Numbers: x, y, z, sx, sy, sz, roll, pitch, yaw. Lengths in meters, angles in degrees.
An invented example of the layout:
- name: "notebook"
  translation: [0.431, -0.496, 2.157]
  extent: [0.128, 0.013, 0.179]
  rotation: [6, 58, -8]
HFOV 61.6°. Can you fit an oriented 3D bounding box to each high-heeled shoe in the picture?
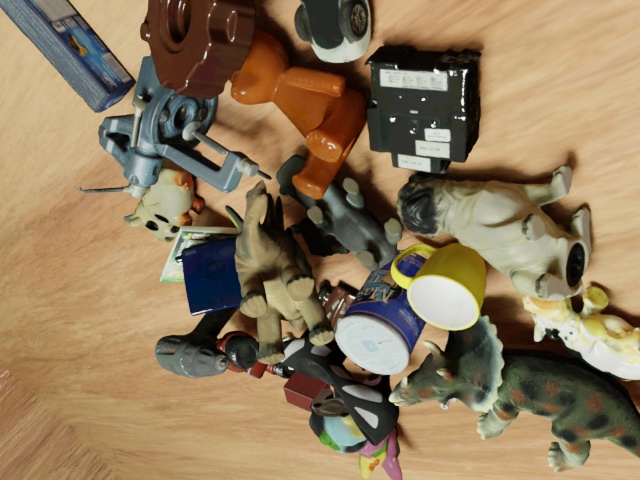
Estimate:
- name: "high-heeled shoe"
  translation: [0.008, 0.240, 0.855]
  extent: [0.249, 0.145, 0.086]
  rotation: [1, 135, 23]

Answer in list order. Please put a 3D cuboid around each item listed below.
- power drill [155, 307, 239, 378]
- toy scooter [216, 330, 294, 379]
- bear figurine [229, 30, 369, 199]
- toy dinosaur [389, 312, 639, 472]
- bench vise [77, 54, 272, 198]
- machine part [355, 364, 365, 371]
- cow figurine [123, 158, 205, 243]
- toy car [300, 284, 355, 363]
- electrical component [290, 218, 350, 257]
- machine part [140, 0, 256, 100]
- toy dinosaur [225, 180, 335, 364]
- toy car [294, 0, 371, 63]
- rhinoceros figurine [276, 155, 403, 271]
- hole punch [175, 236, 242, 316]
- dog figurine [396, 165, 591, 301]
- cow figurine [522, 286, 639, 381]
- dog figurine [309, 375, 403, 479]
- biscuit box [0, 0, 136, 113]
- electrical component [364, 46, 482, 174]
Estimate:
- name: "power drill"
  translation: [-0.177, 0.154, 0.934]
  extent: [0.232, 0.207, 0.086]
  rotation: [-16, 122, 45]
- name: "toy scooter"
  translation: [-0.147, 0.223, 1.053]
  extent: [0.135, 0.075, 0.183]
  rotation: [6, 159, 45]
- name: "bear figurine"
  translation: [-0.044, -0.160, 0.617]
  extent: [0.196, 0.132, 0.120]
  rotation: [31, 150, -1]
- name: "toy dinosaur"
  translation: [0.303, 0.203, 0.694]
  extent: [0.405, 0.131, 0.192]
  rotation: [12, 145, 15]
- name: "bench vise"
  translation: [-0.188, -0.127, 0.721]
  extent: [0.241, 0.129, 0.223]
  rotation: [32, 104, 18]
- name: "machine part"
  translation: [0.095, 0.168, 0.880]
  extent: [0.084, 0.039, 0.138]
  rotation: [29, 137, -2]
- name: "cow figurine"
  translation: [-0.260, -0.068, 0.883]
  extent: [0.127, 0.085, 0.194]
  rotation: [21, 139, 9]
- name: "toy car"
  translation: [0.019, 0.151, 0.908]
  extent: [0.089, 0.053, 0.202]
  rotation: [32, 140, 12]
- name: "electrical component"
  translation: [-0.002, -0.002, 0.805]
  extent: [0.094, 0.021, 0.063]
  rotation: [2, 128, 36]
- name: "machine part"
  translation: [-0.141, -0.249, 0.599]
  extent: [0.180, 0.056, 0.179]
  rotation: [10, 103, 48]
- name: "toy dinosaur"
  translation: [-0.053, 0.058, 0.737]
  extent: [0.105, 0.199, 0.470]
  rotation: [-13, 148, -5]
- name: "toy car"
  translation: [0.002, -0.278, 0.534]
  extent: [0.074, 0.056, 0.201]
  rotation: [11, 131, 36]
- name: "rhinoceros figurine"
  translation: [0.025, -0.040, 0.697]
  extent: [0.190, 0.073, 0.112]
  rotation: [41, -179, 5]
- name: "hole punch"
  translation: [-0.157, 0.057, 0.848]
  extent: [0.142, 0.092, 0.115]
  rotation: [-13, 95, -1]
- name: "dog figurine"
  translation: [0.195, -0.005, 0.625]
  extent: [0.191, 0.121, 0.172]
  rotation: [6, 128, 50]
- name: "cow figurine"
  translation: [0.318, 0.108, 0.649]
  extent: [0.167, 0.068, 0.098]
  rotation: [27, 150, 15]
- name: "dog figurine"
  translation: [0.077, 0.359, 0.966]
  extent: [0.109, 0.191, 0.219]
  rotation: [-9, 106, 32]
- name: "biscuit box"
  translation: [-0.366, -0.285, 0.781]
  extent: [0.063, 0.059, 0.202]
  rotation: [-25, 110, 44]
- name: "electrical component"
  translation: [0.111, -0.136, 0.581]
  extent: [0.115, 0.058, 0.134]
  rotation: [15, 134, 26]
